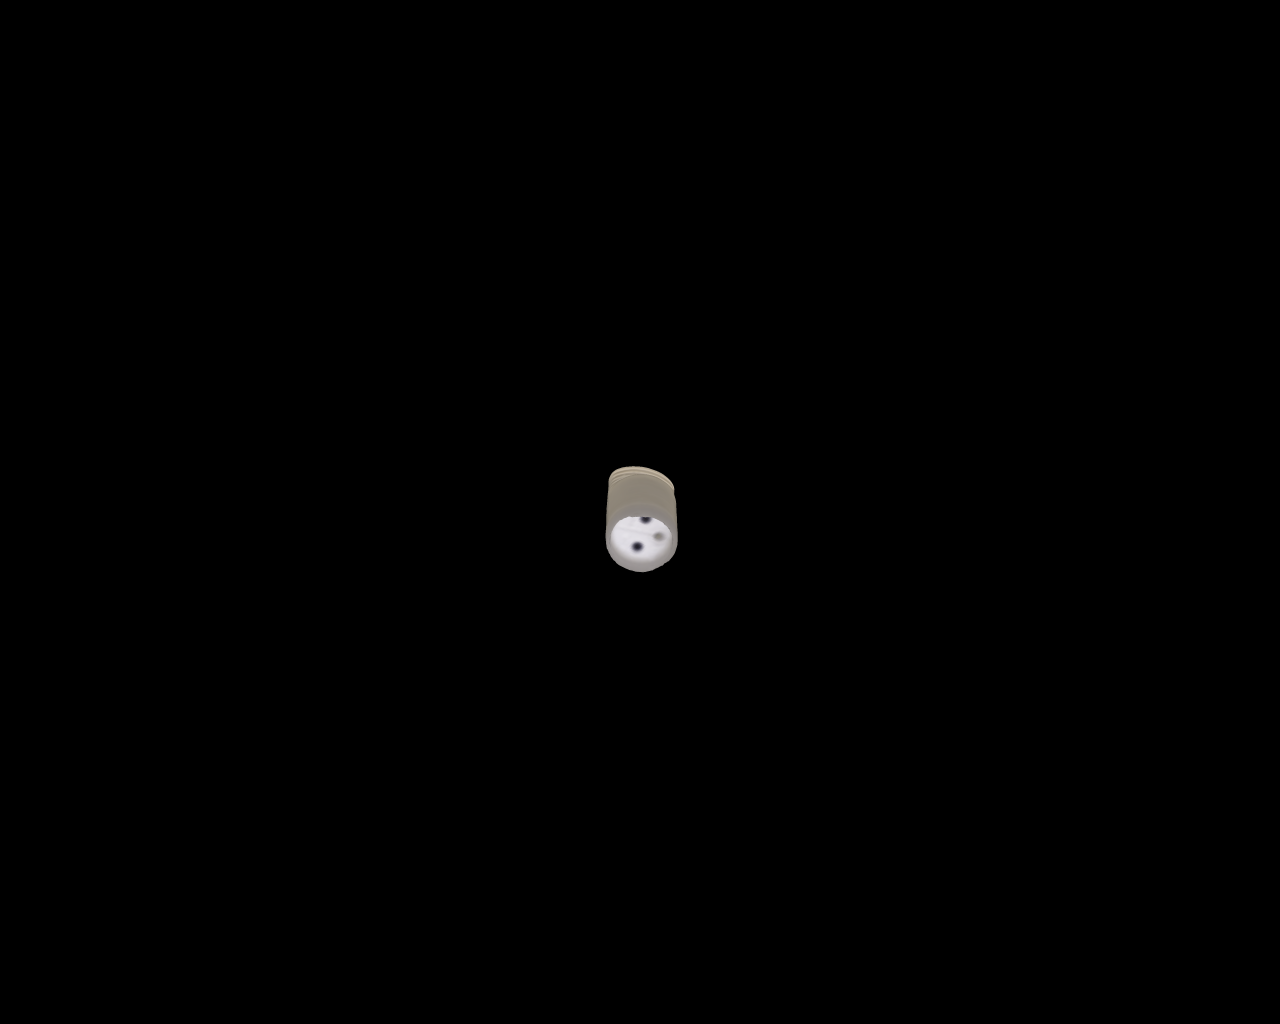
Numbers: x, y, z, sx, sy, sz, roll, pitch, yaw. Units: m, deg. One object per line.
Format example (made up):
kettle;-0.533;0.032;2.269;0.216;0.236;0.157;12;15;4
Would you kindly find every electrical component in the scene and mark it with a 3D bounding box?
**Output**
electrical component;0.001;-0.003;0.650;0.043;0.043;0.081;0;33;0
